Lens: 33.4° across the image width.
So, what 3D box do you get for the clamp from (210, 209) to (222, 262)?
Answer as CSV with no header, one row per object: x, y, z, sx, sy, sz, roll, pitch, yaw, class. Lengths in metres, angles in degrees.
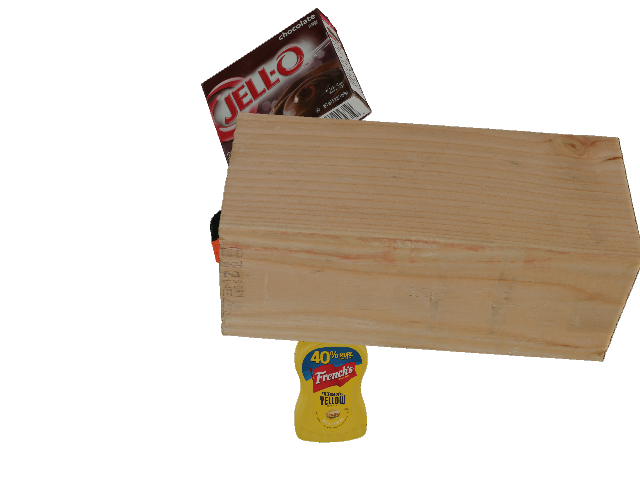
-0.062,-0.033,1.210,0.120,0.039,0.171,-3,36,26,clamp

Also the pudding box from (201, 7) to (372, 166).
-0.027,-0.107,0.803,0.114,0.090,0.039,-29,-31,14,pudding box

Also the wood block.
0.053,-0.001,0.575,0.206,0.091,0.090,4,-43,0,wood block

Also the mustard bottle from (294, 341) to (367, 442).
0.014,0.169,1.405,0.096,0.192,0.058,-1,16,-5,mustard bottle
